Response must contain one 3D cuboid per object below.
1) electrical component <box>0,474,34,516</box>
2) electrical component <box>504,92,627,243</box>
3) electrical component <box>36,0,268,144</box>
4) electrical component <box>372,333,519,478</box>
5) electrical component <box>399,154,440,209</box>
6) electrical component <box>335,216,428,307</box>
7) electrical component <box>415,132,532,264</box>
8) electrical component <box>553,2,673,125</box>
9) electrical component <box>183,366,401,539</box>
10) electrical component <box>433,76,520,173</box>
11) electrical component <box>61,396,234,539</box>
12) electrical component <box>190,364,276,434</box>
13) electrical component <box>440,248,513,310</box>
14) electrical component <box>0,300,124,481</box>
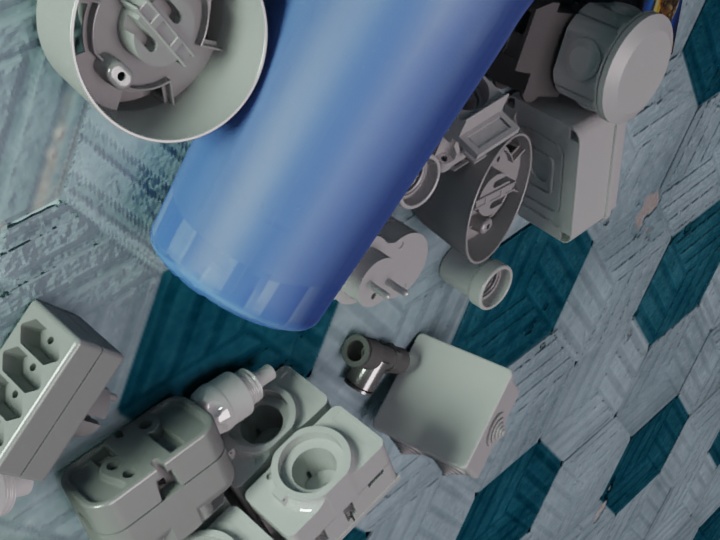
[{"bbox_3d":[-0.209,0.120,0.589,0.062,0.048,0.048,0,117,-58],"label":"electrical component"},{"bbox_3d":[0.158,-0.089,0.836,0.057,0.078,0.113,-32,139,-27],"label":"electrical component"},{"bbox_3d":[-0.099,-0.116,0.511,0.099,0.064,0.099,-31,138,-32],"label":"electrical component"},{"bbox_3d":[0.072,0.112,0.875,0.099,0.100,0.048,-62,152,-13],"label":"electrical component"},{"bbox_3d":[0.024,-0.068,0.717,0.040,0.046,0.040,-31,138,-32],"label":"electrical component"},{"bbox_3d":[0.000,0.000,0.718,0.138,0.074,0.052,-7,123,-48],"label":"electrical component"},{"bbox_3d":[0.088,-0.060,0.785,0.099,0.064,0.099,-31,138,-32],"label":"electrical component"},{"bbox_3d":[0.178,-0.147,0.754,0.080,0.051,0.080,-31,138,-32],"label":"electrical component"},{"bbox_3d":[-0.078,0.163,0.727,0.186,0.105,0.060,-43,143,-19],"label":"electrical component"},{"bbox_3d":[0.060,-0.103,0.714,0.042,0.081,0.063,-33,161,-30],"label":"electrical component"},{"bbox_3d":[-0.130,0.133,0.676,0.095,0.054,0.059,-35,127,-28],"label":"electrical component"},{"bbox_3d":[-0.082,0.082,0.720,0.061,0.035,0.035,-32,139,-35],"label":"electrical component"},{"bbox_3d":[0.092,0.004,0.858,0.040,0.046,0.040,-31,138,-32],"label":"electrical component"},{"bbox_3d":[-0.166,0.071,0.598,0.083,0.047,0.076,-57,146,0],"label":"electrical component"}]
